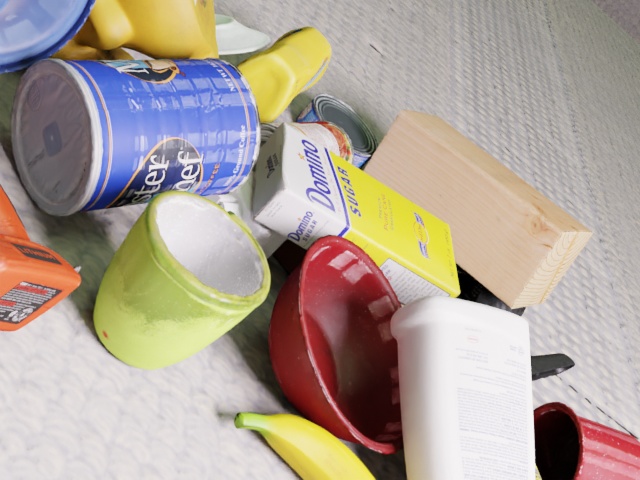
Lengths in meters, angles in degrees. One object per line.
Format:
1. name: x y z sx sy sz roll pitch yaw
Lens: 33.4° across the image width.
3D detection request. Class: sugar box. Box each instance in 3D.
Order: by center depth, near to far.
1. sugar box: 0.030 -0.015 0.853 0.176 0.048 0.093 32 31 -24

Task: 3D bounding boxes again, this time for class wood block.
1. wood block: 0.151 -0.033 1.054 0.206 0.091 0.090 41 21 25

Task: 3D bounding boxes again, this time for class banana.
1. banana: 0.020 0.185 0.698 0.069 0.037 0.198 -26 71 -42

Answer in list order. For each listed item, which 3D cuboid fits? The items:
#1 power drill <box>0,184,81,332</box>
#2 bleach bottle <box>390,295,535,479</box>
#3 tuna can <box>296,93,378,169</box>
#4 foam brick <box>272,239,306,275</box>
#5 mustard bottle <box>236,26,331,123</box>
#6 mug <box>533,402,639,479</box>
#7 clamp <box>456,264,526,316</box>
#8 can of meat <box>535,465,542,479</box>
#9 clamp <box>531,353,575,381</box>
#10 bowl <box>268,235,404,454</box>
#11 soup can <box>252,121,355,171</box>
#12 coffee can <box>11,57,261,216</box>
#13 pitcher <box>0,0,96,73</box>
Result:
1. power drill: -0.221 -0.042 0.597 0.188 0.057 0.184 57 8 16
2. bleach bottle: 0.099 0.170 0.731 0.102 0.068 0.251 14 62 -23
3. tuna can: 0.017 -0.108 1.089 0.086 0.034 0.086 33 30 -22
4. foam brick: -0.006 0.001 0.890 0.078 0.051 0.052 51 29 12
5. mustard bottle: -0.036 -0.159 1.017 0.058 0.096 0.191 47 27 -5
6. mug: 0.210 0.199 0.869 0.081 0.117 0.093 21 -9 -23
7. clamp: 0.158 0.055 1.054 0.171 0.039 0.120 16 36 -40
8. can of meat: 0.122 0.169 0.833 0.101 0.058 0.084 19 40 -39
9. clamp: 0.161 0.126 0.958 0.210 0.036 0.164 35 38 -15
10. bowl: 0.011 0.080 0.771 0.162 0.055 0.162 40 39 -43
11. soup can: -0.024 -0.071 0.947 0.068 0.069 0.102 53 29 15
12. coffee can: -0.127 -0.075 0.742 0.140 0.103 0.103 -10 59 -44
13. pitcher: -0.267 -0.222 0.729 0.149 0.145 0.243 8 29 -45
